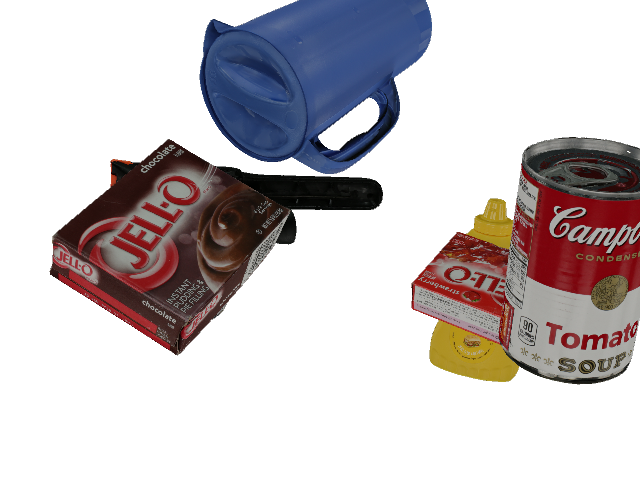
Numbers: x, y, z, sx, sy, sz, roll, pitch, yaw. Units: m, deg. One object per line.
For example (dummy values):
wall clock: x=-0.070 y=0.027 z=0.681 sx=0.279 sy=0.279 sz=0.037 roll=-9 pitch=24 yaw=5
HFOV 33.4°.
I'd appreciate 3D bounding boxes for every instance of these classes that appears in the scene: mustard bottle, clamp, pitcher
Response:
mustard bottle: x=0.175 y=0.050 z=1.133 sx=0.096 sy=0.192 sz=0.058 roll=12 pitch=17 yaw=21
clamp: x=-0.074 y=-0.034 z=0.800 sx=0.210 sy=0.036 sz=0.164 roll=8 pitch=13 yaw=17
pitcher: x=0.012 y=-0.176 z=1.065 sx=0.145 sy=0.149 sz=0.242 roll=15 pitch=37 yaw=37

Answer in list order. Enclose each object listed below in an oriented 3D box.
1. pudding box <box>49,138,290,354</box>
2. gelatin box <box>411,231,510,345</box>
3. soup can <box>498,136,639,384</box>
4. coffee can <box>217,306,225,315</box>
pudding box: x=-0.085 y=0.001 z=0.611 sx=0.090 sy=0.039 sz=0.113 roll=31 pitch=43 yaw=10
gelatin box: x=0.123 y=0.035 z=0.787 sx=0.089 sy=0.030 sz=0.073 roll=21 pitch=43 yaw=27
soup can: x=0.125 y=0.009 z=0.517 sx=0.068 sy=0.102 sz=0.068 roll=2 pitch=26 yaw=-1
coffee can: x=-0.166 y=0.015 z=1.210 sx=0.103 sy=0.140 sz=0.103 roll=-5 pitch=26 yaw=2
